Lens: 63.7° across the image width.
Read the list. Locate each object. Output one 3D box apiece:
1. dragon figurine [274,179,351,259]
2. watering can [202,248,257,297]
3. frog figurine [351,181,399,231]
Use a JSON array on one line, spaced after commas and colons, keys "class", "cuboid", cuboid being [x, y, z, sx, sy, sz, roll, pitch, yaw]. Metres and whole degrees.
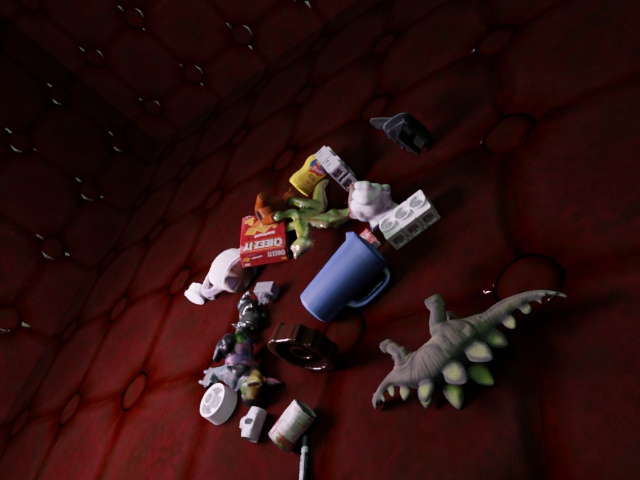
[{"class": "dragon figurine", "cuboid": [0.005, -0.087, 1.723, 0.243, 0.119, 0.418, 12, 45, 32]}, {"class": "watering can", "cuboid": [-0.304, 0.072, 1.901, 0.225, 0.102, 0.352, 12, 60, 53]}, {"class": "frog figurine", "cuboid": [0.145, -0.123, 1.519, 0.136, 0.157, 0.126, -28, 35, 30]}]
